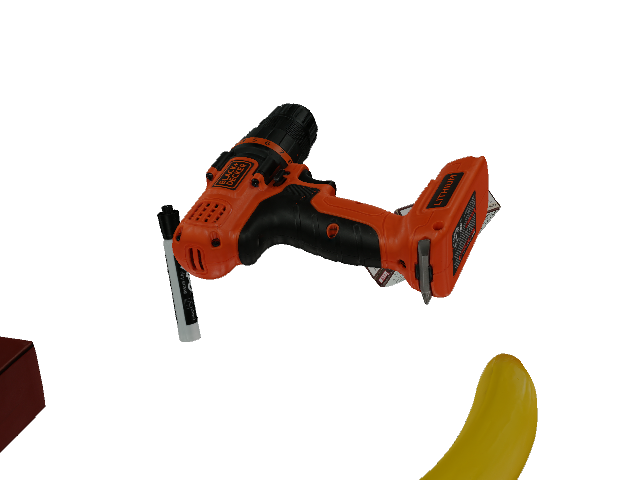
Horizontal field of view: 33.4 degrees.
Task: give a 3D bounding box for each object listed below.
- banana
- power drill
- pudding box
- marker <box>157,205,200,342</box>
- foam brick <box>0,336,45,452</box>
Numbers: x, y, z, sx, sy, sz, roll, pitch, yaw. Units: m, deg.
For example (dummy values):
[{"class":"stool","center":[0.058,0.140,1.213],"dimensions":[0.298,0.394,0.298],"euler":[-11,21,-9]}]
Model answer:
[{"class":"banana","center":[0.067,0.117,0.552],"dimensions":[0.070,0.037,0.197],"euler":[21,40,37]},{"class":"power drill","center":[0.015,-0.031,0.726],"dimensions":[0.188,0.057,0.184],"euler":[8,41,22]},{"class":"pudding box","center":[0.105,-0.006,1.019],"dimensions":[0.113,0.039,0.090],"euler":[-21,-24,-33]},{"class":"marker","center":[-0.123,0.029,0.928],"dimensions":[0.020,0.121,0.020],"euler":[-8,13,2]},{"class":"foam brick","center":[-0.222,0.103,0.684],"dimensions":[0.053,0.051,0.078],"euler":[6,29,22]}]
